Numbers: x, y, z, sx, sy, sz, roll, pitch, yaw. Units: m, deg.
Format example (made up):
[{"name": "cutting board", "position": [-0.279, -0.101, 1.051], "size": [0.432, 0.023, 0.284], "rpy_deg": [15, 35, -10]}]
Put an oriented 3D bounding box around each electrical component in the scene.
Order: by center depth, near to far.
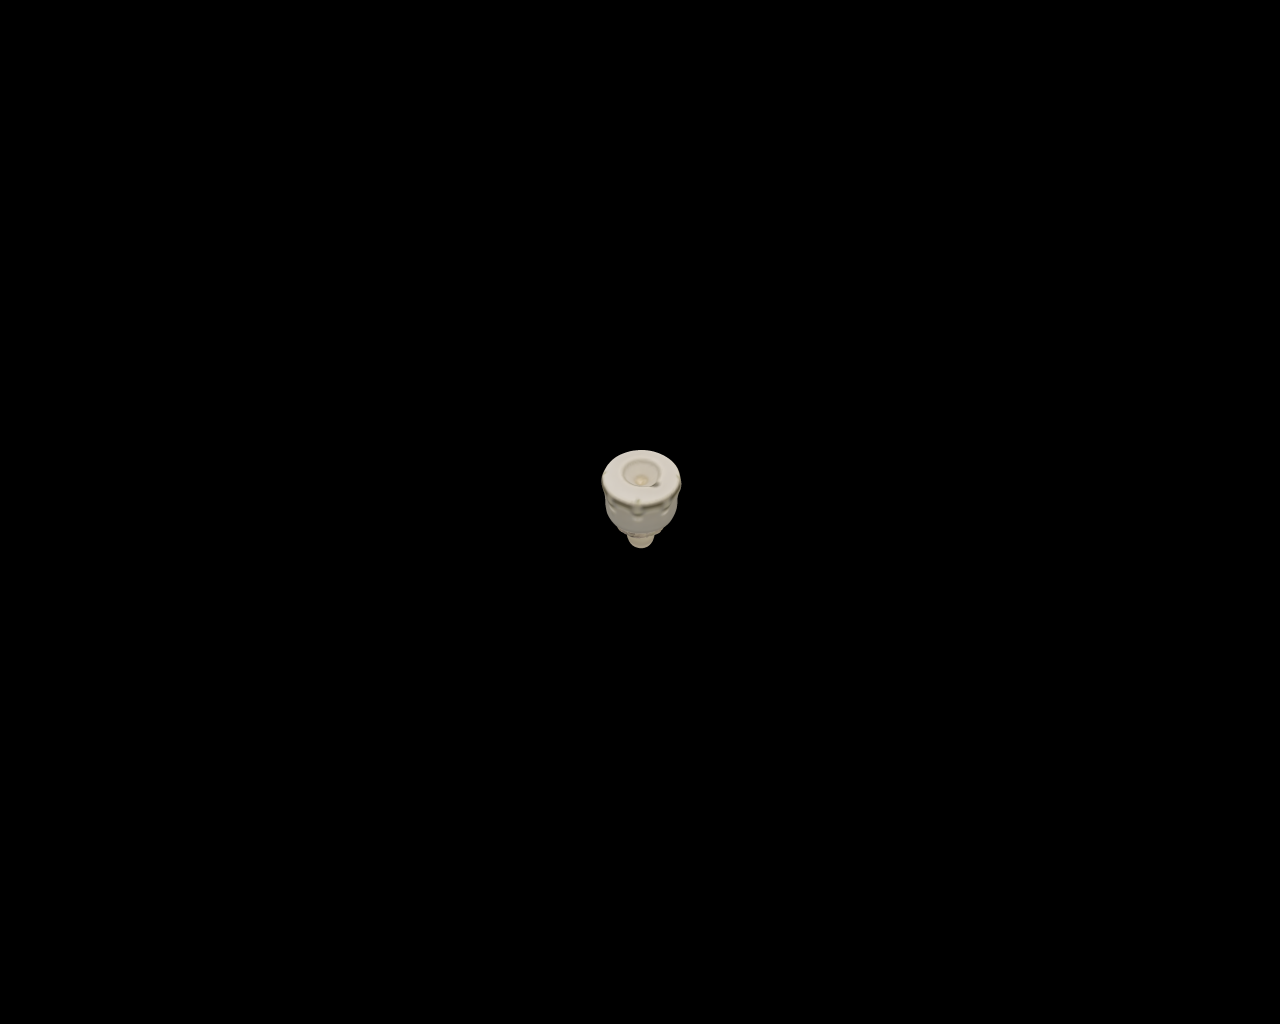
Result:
[{"name": "electrical component", "position": [0.001, -0.003, 0.650], "size": [0.048, 0.048, 0.062], "rpy_deg": [0, -44, 0]}]
